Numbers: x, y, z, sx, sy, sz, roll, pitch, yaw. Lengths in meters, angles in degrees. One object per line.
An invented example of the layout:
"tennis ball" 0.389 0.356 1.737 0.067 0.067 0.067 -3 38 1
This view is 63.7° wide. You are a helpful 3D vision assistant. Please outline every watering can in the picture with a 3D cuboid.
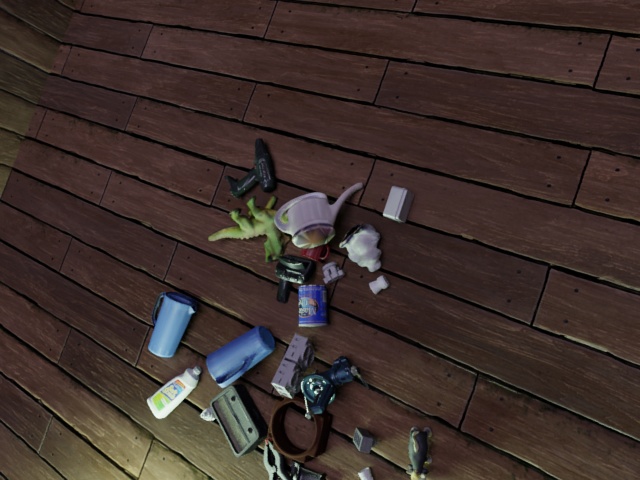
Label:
"watering can" 0.006 -0.093 1.840 0.347 0.102 0.230 -17 50 5

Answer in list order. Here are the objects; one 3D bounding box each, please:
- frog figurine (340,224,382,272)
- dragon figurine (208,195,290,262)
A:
"frog figurine" 0.162 0.026 1.804 0.159 0.123 0.137 43 92 -9
"dragon figurine" -0.233 -0.026 2.001 0.407 0.122 0.245 -36 73 16
